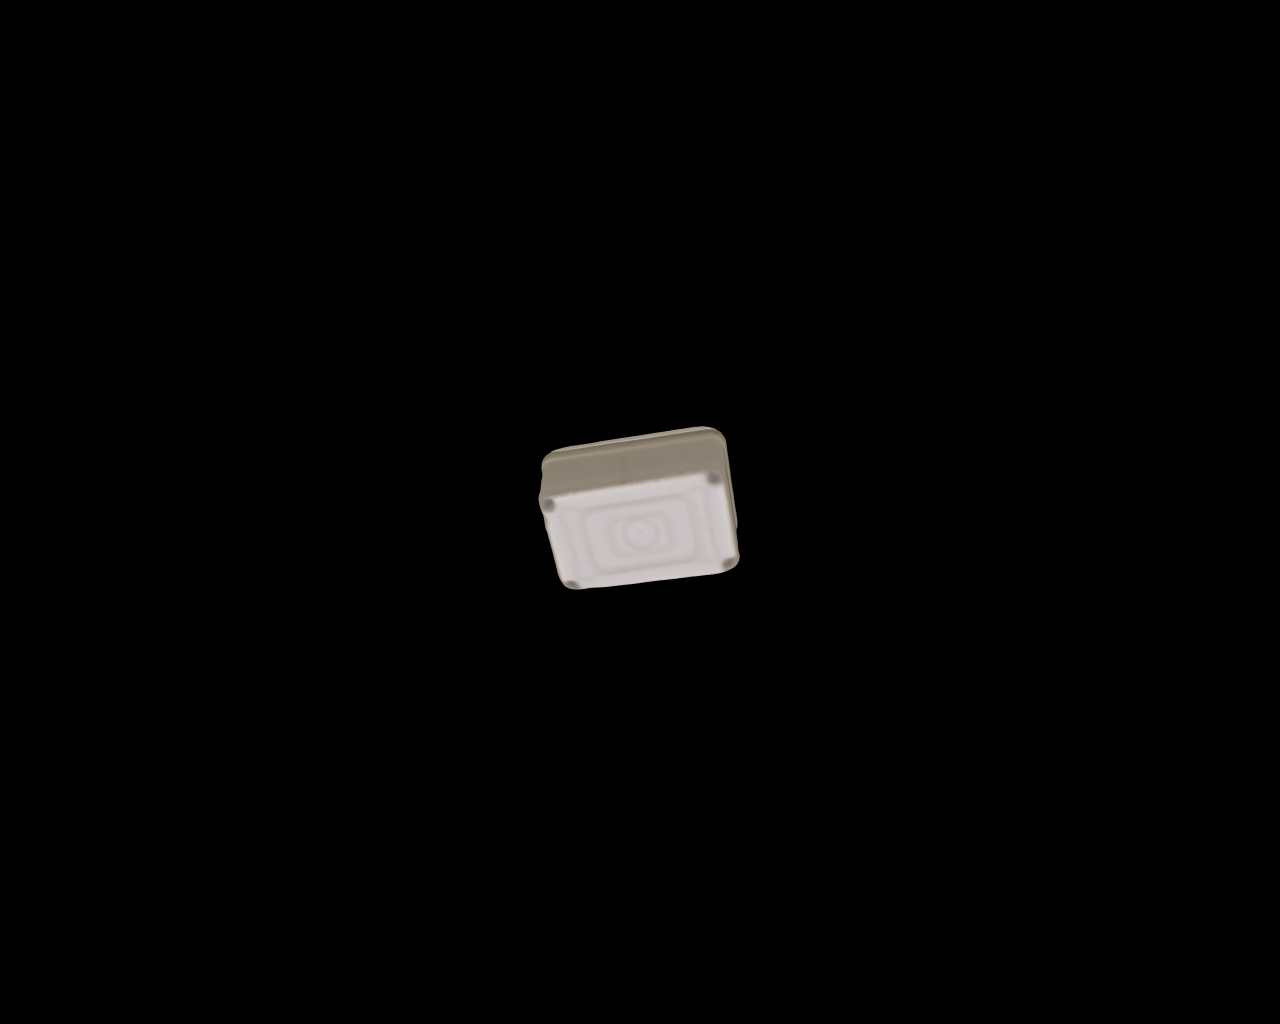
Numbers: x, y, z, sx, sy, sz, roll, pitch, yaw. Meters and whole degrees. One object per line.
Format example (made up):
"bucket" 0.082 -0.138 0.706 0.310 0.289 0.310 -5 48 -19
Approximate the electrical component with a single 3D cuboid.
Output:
"electrical component" 0.001 -0.003 0.650 0.113 0.078 0.057 -8 34 5
